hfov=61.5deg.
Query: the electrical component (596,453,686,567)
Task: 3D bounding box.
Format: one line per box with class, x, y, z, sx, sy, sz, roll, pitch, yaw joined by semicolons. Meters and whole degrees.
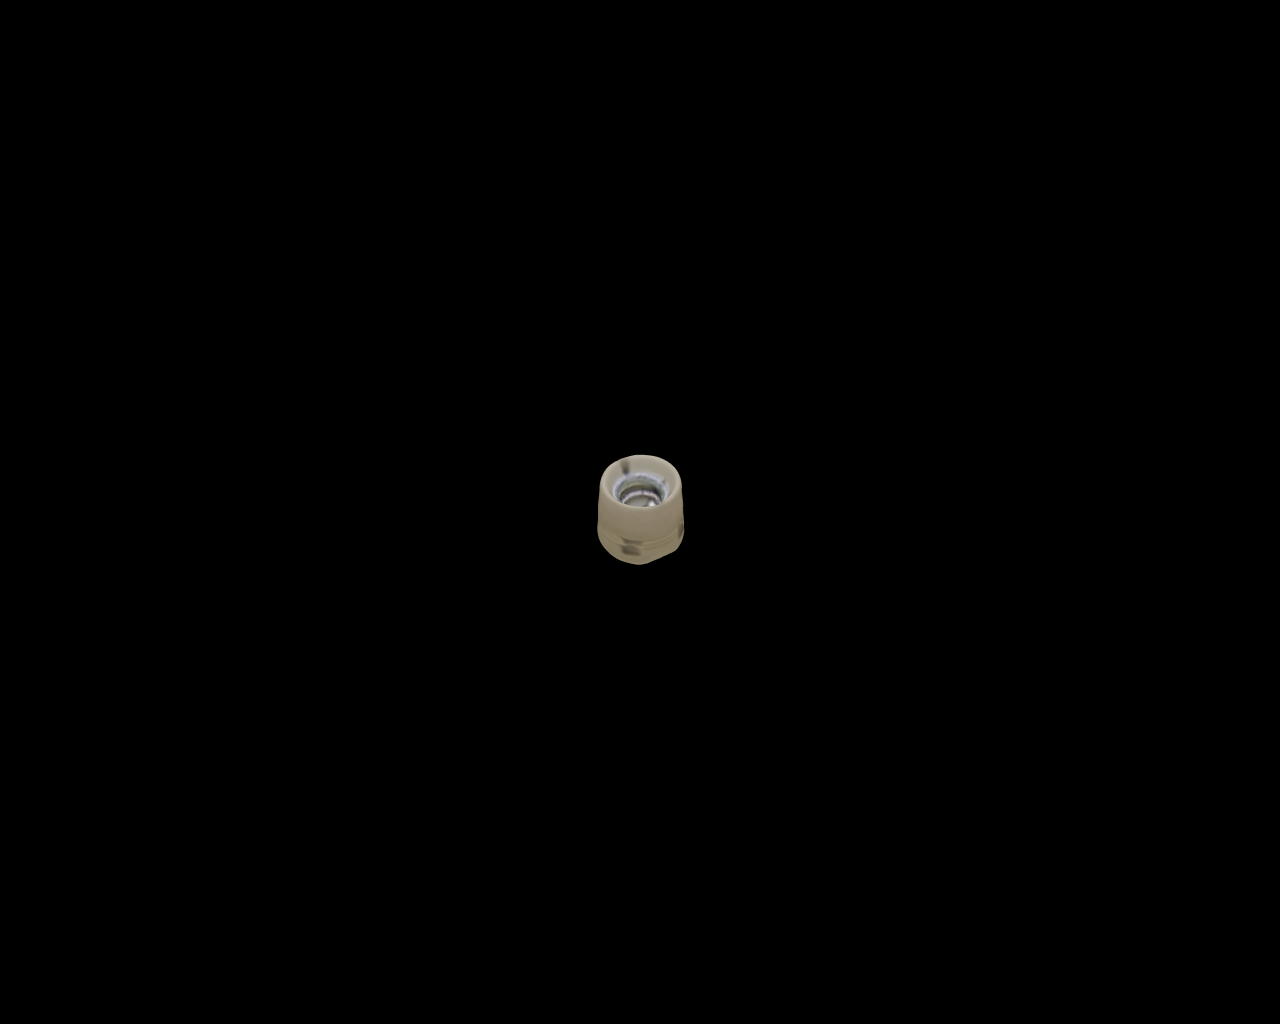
electrical component;0.001;-0.003;0.650;0.055;0.055;0.047;0;-44;0
